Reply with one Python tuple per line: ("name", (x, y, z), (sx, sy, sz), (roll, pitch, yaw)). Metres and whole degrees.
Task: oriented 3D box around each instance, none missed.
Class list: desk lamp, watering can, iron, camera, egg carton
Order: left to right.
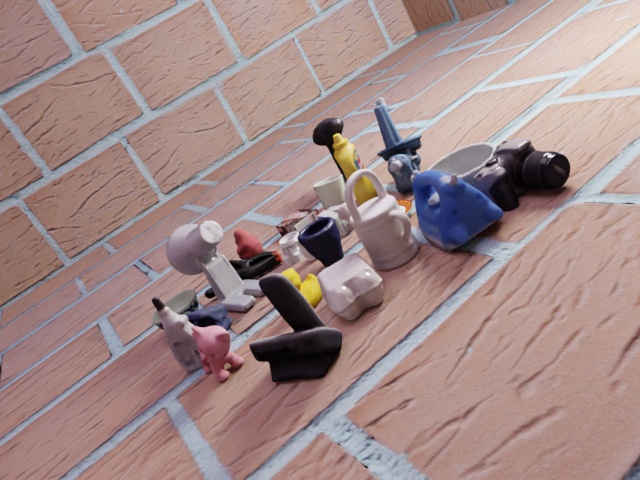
("desk lamp", (-0.243, 0.052, 1.332), (0.202, 0.214, 0.118), (-5, 32, 49))
("egg carton", (0.054, 0.084, 1.055), (0.107, 0.069, 0.150), (-31, 20, -3))
("watering can", (0.102, -0.044, 1.111), (0.172, 0.194, 0.101), (-14, 26, 37))
("iron", (0.227, -0.078, 1.095), (0.119, 0.142, 0.257), (-33, 20, -8))
("camera", (0.379, -0.130, 1.067), (0.143, 0.101, 0.136), (-37, 21, -17))

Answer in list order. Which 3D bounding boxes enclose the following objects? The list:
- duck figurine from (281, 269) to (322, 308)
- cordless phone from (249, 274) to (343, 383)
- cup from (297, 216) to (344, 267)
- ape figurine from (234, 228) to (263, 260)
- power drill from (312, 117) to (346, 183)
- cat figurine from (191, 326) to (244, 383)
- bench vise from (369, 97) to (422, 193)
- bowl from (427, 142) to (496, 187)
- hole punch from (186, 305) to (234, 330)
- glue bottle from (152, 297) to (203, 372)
("duck figurine", (-0.047, 0.096, 1.143), (0.077, 0.086, 0.105), (-5, 32, 49))
("cordless phone", (-0.063, 0.133, 0.931), (0.147, 0.185, 0.094), (-18, 23, 29))
("cup", (0.012, 0.005, 1.265), (0.091, 0.095, 0.118), (-24, 21, 17))
("ape figurine", (-0.201, 0.008, 1.557), (0.078, 0.092, 0.076), (-42, 23, -29))
("power drill", (0.057, -0.263, 1.669), (0.076, 0.209, 0.229), (-35, 21, -11))
("cat figurine", (-0.202, 0.198, 1.070), (0.067, 0.118, 0.127), (-41, 23, -26))
("bench vise", (0.195, -0.241, 1.411), (0.121, 0.220, 0.207), (-28, 20, 6))
("bowl", (0.306, -0.134, 1.215), (0.167, 0.075, 0.167), (-26, 20, 11))
("hole punch", (-0.259, 0.177, 1.237), (0.108, 0.091, 0.101), (-20, 22, 25))
("glue bottle", (-0.278, 0.181, 1.133), (0.078, 0.173, 0.037), (-23, 21, 18))
